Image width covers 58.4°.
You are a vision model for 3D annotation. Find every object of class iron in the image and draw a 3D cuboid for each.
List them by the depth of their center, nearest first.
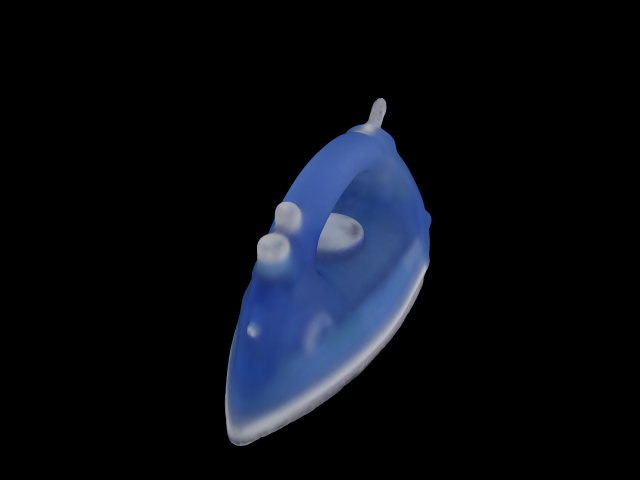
[{"bbox_3d":[0.004,0.001,0.400,0.118,0.141,0.259,12,33,20],"label":"iron"}]
